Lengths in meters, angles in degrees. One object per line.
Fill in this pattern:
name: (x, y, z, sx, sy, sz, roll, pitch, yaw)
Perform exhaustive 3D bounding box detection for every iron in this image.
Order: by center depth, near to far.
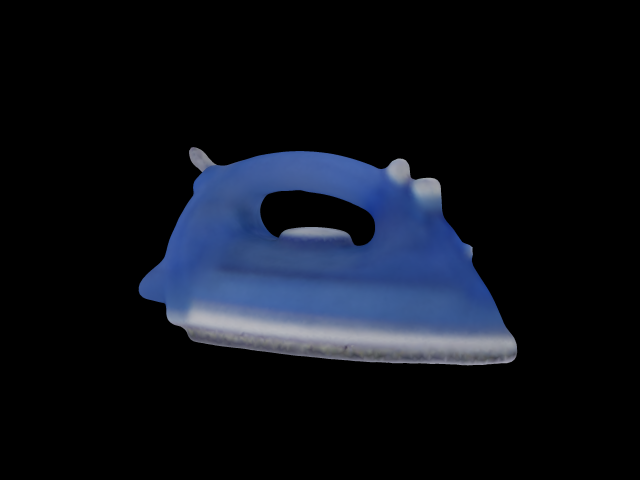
iron: (0.004, 0.001, 0.400, 0.257, 0.141, 0.119, 1, 4, 24)
